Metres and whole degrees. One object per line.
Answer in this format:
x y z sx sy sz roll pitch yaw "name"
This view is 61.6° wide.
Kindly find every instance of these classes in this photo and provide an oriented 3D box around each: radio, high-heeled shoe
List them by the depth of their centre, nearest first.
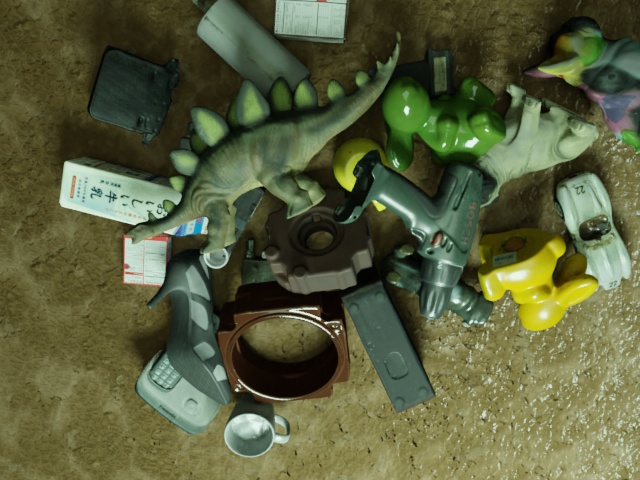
0.104 0.153 0.869 0.073 0.131 0.229 -26 101 5 "radio"
-0.188 0.140 0.892 0.086 0.145 0.248 -12 114 39 "high-heeled shoe"

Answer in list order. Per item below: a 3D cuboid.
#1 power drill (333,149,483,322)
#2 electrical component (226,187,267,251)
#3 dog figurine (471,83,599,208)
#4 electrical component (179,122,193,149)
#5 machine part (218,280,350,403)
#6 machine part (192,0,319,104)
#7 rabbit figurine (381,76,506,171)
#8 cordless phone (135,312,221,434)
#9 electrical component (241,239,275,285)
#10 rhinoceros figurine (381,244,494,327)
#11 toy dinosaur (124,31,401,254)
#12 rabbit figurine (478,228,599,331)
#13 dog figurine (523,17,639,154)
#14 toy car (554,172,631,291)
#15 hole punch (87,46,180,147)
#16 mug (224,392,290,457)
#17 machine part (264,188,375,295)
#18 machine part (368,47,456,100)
0.127 -0.019 0.759 0.207 0.086 0.232 23 89 -13 "power drill"
-0.131 -0.045 0.863 0.048 0.075 0.119 32 104 -6 "electrical component"
0.314 -0.121 0.832 0.172 0.121 0.190 23 116 -1 "dog figurine"
-0.194 -0.142 0.868 0.063 0.021 0.094 6 102 0 "electrical component"
-0.055 0.167 0.872 0.201 0.087 0.201 -6 122 2 "machine part"
-0.098 -0.279 0.808 0.243 0.079 0.079 41 100 -7 "machine part"
0.157 -0.181 0.792 0.170 0.121 0.159 18 146 -25 "rabbit figurine"
-0.209 0.221 0.926 0.146 0.089 0.184 40 85 -6 "cordless phone"
-0.094 0.054 0.897 0.078 0.045 0.102 10 103 -2 "electrical component"
0.186 0.078 0.865 0.190 0.112 0.073 26 74 9 "rhinoceros figurine"
-0.073 -0.123 0.760 0.471 0.105 0.198 -27 98 2 "toy dinosaur"
0.344 0.066 0.850 0.162 0.122 0.173 -19 115 18 "rabbit figurine"
0.420 -0.226 0.794 0.219 0.108 0.191 3 105 5 "dog figurine"
0.439 -0.011 0.863 0.073 0.056 0.201 -23 100 6 "toy car"
-0.292 -0.229 0.829 0.115 0.092 0.142 16 101 -33 "hole punch"
-0.104 0.306 0.921 0.110 0.107 0.080 11 104 -5 "mug"
-0.002 -0.003 0.828 0.179 0.179 0.056 -5 147 7 "machine part"
0.140 -0.249 0.829 0.139 0.039 0.084 -9 110 2 "machine part"
